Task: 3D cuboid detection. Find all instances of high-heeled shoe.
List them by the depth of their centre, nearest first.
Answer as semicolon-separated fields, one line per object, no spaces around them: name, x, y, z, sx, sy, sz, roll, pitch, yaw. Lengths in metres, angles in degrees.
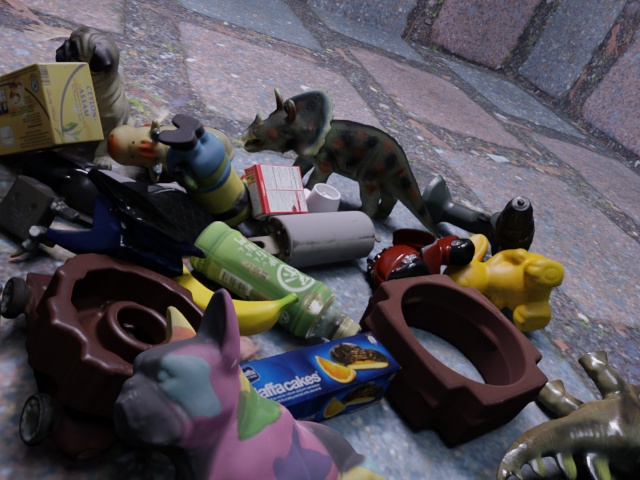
high-heeled shoe;-0.257;-0.045;0.707;0.248;0.086;0.145;27;-9;-35

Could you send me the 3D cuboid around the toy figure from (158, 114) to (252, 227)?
toy figure;-0.151;-0.084;0.726;0.082;0.180;0.089;-40;59;-15

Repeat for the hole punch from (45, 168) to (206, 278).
hole punch;-0.208;0.000;0.576;0.116;0.092;0.142;35;-6;29

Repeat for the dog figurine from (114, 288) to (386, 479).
dog figurine;-0.046;0.142;0.397;0.191;0.108;0.219;-13;86;-45

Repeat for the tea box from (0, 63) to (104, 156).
tea box;-0.357;-0.162;0.680;0.170;0.098;0.068;3;16;35

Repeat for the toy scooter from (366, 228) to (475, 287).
toy scooter;0.137;0.027;0.835;0.184;0.075;0.135;-24;30;-32

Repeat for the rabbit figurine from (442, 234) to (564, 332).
rabbit figurine;0.277;0.056;0.870;0.173;0.121;0.162;-2;33;-7

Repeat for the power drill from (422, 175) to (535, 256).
power drill;0.288;-0.045;0.969;0.208;0.086;0.231;24;-16;32

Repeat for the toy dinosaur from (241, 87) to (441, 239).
toy dinosaur;0.063;-0.137;0.930;0.405;0.192;0.131;15;34;-14

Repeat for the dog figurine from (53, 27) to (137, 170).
dog figurine;-0.316;-0.221;0.785;0.121;0.190;0.172;15;30;-17

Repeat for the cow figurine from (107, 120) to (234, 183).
cow figurine;-0.217;-0.133;0.798;0.195;0.085;0.127;-5;16;-43

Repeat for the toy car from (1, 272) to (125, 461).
toy car;-0.229;0.105;0.479;0.089;0.053;0.202;15;27;-47

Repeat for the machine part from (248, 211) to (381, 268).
machine part;-0.002;-0.002;0.786;0.243;0.079;0.079;-7;43;-41

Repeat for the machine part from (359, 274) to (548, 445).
machine part;0.160;0.140;0.676;0.201;0.087;0.202;-3;39;-40

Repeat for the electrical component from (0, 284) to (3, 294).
electrical component;-0.370;0.021;0.514;0.119;0.047;0.075;23;32;0

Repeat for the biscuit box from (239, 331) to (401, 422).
biscuit box;-0.010;0.151;0.560;0.202;0.059;0.063;-5;42;-40

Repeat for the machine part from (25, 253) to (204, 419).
machine part;-0.166;0.087;0.477;0.179;0.056;0.179;35;16;-11

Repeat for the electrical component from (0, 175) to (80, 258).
electrical component;-0.332;-0.028;0.600;0.102;0.078;0.045;37;4;9

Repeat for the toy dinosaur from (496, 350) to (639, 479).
toy dinosaur;0.369;0.241;0.658;0.471;0.105;0.199;5;39;-22
